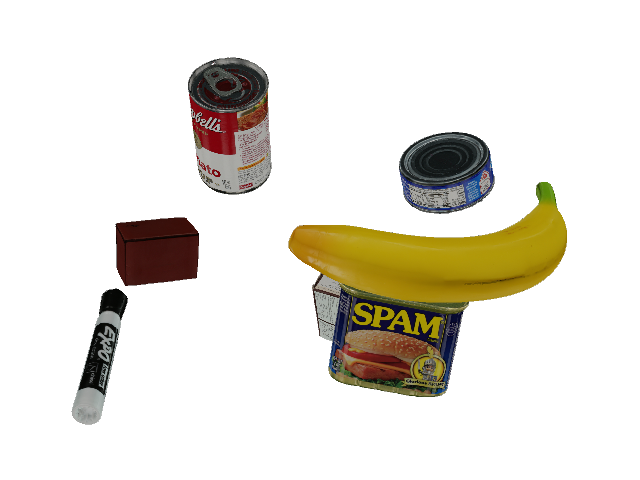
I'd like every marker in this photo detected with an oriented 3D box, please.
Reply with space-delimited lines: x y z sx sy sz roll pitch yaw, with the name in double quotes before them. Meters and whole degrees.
"marker" -0.148 0.074 0.724 0.020 0.020 0.121 0 37 0

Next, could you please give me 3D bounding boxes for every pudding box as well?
"pudding box" 0.049 0.089 1.246 0.114 0.090 0.039 15 48 22

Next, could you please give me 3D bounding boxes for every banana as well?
"banana" 0.078 0.007 0.616 0.197 0.037 0.070 -9 40 -33

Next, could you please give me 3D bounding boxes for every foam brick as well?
"foam brick" -0.170 0.010 1.106 0.078 0.051 0.053 -6 22 -19

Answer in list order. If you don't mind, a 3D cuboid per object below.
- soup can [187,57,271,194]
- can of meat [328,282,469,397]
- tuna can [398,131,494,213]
"soup can" -0.077 -0.098 0.928 0.068 0.068 0.102 0 -41 0
"can of meat" 0.059 0.071 0.842 0.102 0.084 0.057 10 23 4
"tuna can" 0.116 -0.064 0.986 0.086 0.034 0.086 -10 37 8
